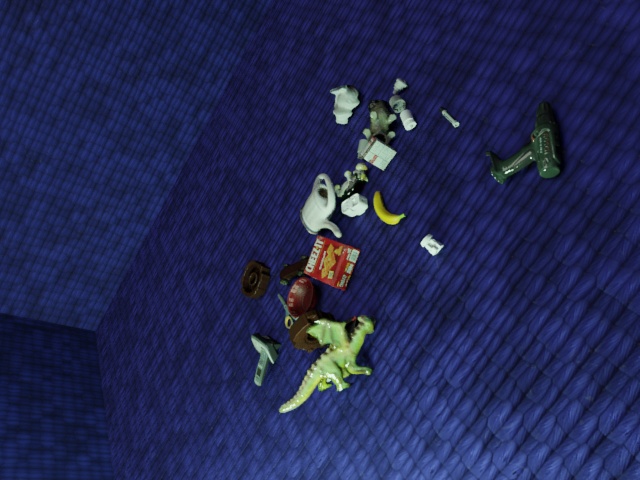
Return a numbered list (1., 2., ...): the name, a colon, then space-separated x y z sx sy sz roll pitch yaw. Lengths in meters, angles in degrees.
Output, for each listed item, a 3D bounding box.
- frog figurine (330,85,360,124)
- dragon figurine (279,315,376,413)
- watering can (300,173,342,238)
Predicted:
1. frog figurine: 0.116 -0.593 2.254 0.137 0.124 0.158 -3 105 43
2. dragon figurine: 0.022 0.367 1.663 0.122 0.413 0.241 -2 109 67
3. watering can: 0.006 -0.103 2.056 0.219 0.104 0.356 124 146 -44
